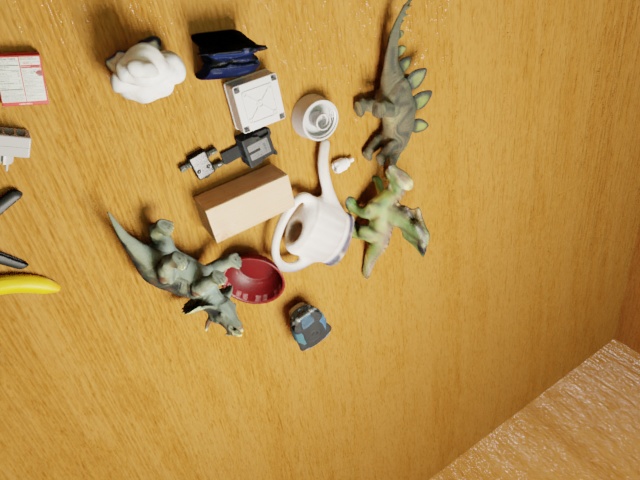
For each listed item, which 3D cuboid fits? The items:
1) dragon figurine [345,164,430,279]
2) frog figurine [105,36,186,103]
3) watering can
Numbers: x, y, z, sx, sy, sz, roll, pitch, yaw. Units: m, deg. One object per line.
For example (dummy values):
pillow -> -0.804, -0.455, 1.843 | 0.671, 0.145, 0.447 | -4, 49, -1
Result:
dragon figurine -> 0.191, -0.026, 1.392 | 0.123, 0.245, 0.402 | -24, 124, -28
frog figurine -> -0.310, -0.302, 0.940 | 0.138, 0.162, 0.120 | -16, 124, -27
watering can -> 0.004, -0.067, 1.326 | 0.222, 0.105, 0.347 | 23, 94, -41
